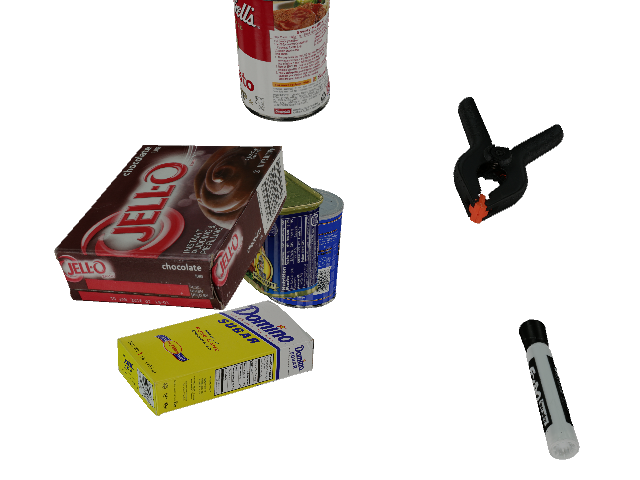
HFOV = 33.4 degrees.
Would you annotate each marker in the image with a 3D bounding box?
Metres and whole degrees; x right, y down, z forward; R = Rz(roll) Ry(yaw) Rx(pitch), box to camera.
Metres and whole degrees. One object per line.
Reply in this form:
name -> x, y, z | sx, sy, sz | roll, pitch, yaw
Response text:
marker -> 0.150, 0.094, 0.709 | 0.020, 0.020, 0.121 | 0, 36, -1

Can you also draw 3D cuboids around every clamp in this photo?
clamp -> 0.183, -0.092, 1.164 | 0.120, 0.039, 0.171 | 22, 49, 19

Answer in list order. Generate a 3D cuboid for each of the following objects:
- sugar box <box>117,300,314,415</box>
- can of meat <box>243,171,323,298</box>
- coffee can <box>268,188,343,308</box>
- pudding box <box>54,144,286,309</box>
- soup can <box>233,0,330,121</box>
sugar box -> -0.104, 0.114, 1.070 | 0.175, 0.048, 0.093 | -16, 33, -29
can of meat -> -0.041, -0.007, 0.912 | 0.057, 0.084, 0.102 | -10, 25, -26
coffee can -> -0.023, 0.009, 1.490 | 0.103, 0.140, 0.103 | 3, 25, -2
pudding box -> -0.077, -0.010, 0.580 | 0.090, 0.039, 0.113 | 3, 33, 19
soup can -> -0.026, -0.144, 0.754 | 0.068, 0.102, 0.068 | -1, 42, 0
